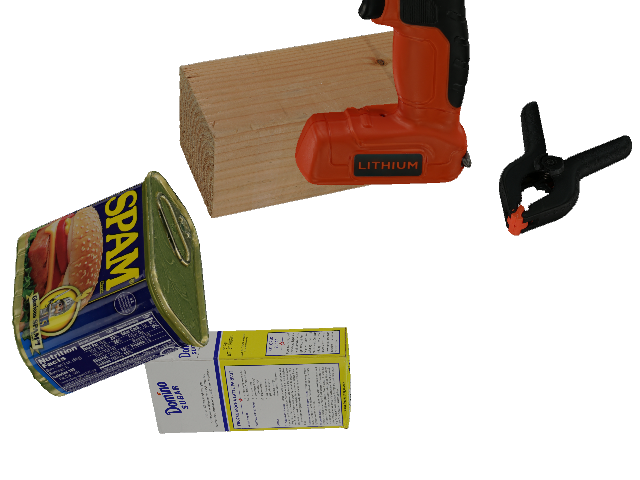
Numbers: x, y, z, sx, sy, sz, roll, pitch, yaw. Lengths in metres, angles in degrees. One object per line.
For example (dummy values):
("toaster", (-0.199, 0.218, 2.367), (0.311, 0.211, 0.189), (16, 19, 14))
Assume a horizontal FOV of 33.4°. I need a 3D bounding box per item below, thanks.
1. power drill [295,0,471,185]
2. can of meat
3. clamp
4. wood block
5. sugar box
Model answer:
("power drill", (0.028, -0.122, 0.613), (0.184, 0.188, 0.057), (0, 37, -8))
("can of meat", (-0.111, 0.023, 0.558), (0.084, 0.102, 0.057), (-22, -47, 10))
("clamp", (0.226, -0.077, 1.089), (0.120, 0.039, 0.171), (29, 55, 30))
("wood block", (-0.002, -0.098, 0.861), (0.205, 0.091, 0.090), (-13, -38, -18))
("sugar box", (-0.062, 0.125, 0.952), (0.176, 0.093, 0.048), (0, 36, 5))
